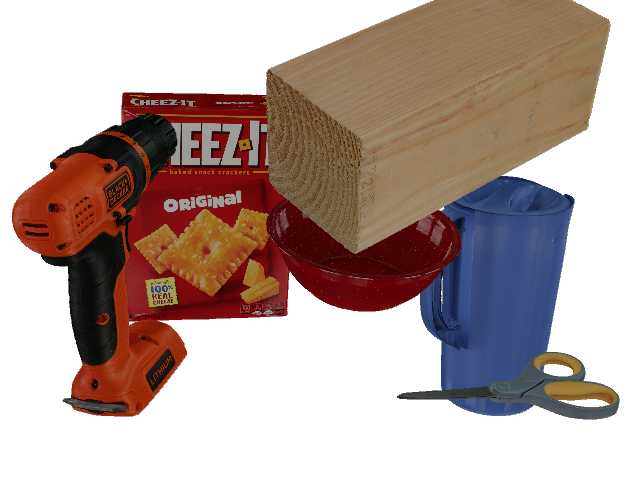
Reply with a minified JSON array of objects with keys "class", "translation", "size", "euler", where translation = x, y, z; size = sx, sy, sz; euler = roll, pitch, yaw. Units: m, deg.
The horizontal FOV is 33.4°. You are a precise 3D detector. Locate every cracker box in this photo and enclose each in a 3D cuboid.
[{"class":"cracker box","translation":[-0.110,-0.030,1.031],"size":[0.164,0.214,0.072],"euler":[0,20,-10]}]

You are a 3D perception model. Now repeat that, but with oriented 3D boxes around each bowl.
[{"class":"bowl","translation":[0.034,0.012,0.891],"size":[0.162,0.055,0.162],"euler":[4,29,-2]}]

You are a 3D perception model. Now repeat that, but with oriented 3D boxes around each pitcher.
[{"class":"pitcher","translation":[0.181,0.061,1.133],"size":[0.149,0.243,0.145],"euler":[5,20,9]}]

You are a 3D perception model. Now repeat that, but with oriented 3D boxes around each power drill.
[{"class":"power drill","translation":[-0.143,0.016,0.765],"size":[0.057,0.188,0.184],"euler":[2,25,21]}]

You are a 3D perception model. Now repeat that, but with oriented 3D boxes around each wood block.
[{"class":"wood block","translation":[0.074,-0.087,0.678],"size":[0.205,0.090,0.091],"euler":[-28,49,-28]}]

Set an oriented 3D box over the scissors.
[{"class":"scissors","translation":[0.163,0.123,0.946],"size":[0.201,0.016,0.096],"euler":[8,27,-5]}]
